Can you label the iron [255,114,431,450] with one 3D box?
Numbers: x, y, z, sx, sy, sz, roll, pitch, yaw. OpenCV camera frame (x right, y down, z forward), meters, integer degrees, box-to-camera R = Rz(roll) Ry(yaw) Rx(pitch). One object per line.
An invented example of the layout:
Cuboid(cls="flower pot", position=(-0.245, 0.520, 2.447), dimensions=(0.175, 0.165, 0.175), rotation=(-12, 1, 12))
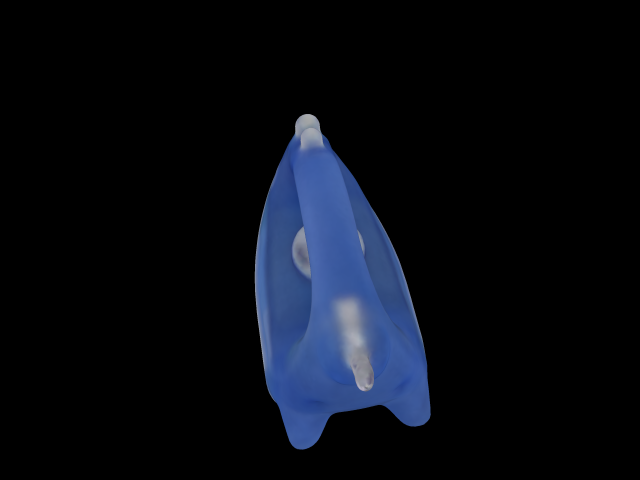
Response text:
Cuboid(cls="iron", position=(0.004, 0.001, 0.400), dimensions=(0.118, 0.141, 0.258), rotation=(-11, 66, -4))
